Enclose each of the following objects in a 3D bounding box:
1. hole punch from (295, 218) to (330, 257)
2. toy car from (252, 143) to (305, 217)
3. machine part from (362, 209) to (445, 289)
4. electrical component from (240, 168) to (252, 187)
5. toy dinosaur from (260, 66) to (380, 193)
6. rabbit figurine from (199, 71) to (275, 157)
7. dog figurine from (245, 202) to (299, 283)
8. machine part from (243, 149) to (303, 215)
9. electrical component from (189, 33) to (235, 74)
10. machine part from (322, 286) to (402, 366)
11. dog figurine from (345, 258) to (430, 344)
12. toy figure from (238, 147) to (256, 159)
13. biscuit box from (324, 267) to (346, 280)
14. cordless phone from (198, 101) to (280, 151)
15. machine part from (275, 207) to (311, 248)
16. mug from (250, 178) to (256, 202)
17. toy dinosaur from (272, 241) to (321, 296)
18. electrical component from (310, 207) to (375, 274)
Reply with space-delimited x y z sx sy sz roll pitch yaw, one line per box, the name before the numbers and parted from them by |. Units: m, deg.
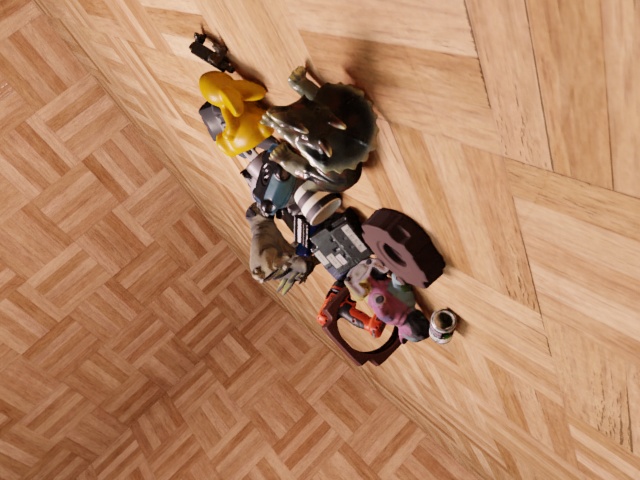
hole punch | -0.003 -0.004 1.302 0.092 0.115 0.142 7 178 -13
toy car | -0.083 -0.130 1.215 0.103 0.161 0.109 7 -157 -30
machine part | 0.156 0.018 1.034 0.179 0.056 0.179 43 165 15
electrical component | -0.173 -0.160 1.556 0.119 0.048 0.075 52 166 -23
toy dinosaur | 0.012 -0.144 0.899 0.192 0.131 0.404 42 172 20
rabbit figurine | -0.179 -0.268 1.096 0.173 0.122 0.162 52 161 -20
dog figurine | -0.155 0.001 1.380 0.190 0.121 0.172 50 -151 6
machine part | -0.099 -0.139 1.323 0.243 0.079 0.079 48 167 -4
electrical component | -0.219 -0.376 1.077 0.078 0.045 0.102 19 -165 -48
machine part | 0.120 0.203 1.372 0.201 0.201 0.087 46 169 2
dog figurine | 0.173 0.157 1.283 0.192 0.108 0.219 28 160 46
toy figure | -0.228 -0.277 1.364 0.154 0.064 0.058 47 -158 -13
biscuit box | 0.058 0.055 1.441 0.063 0.059 0.202 44 166 3
cordless phone | -0.174 -0.262 1.238 0.184 0.089 0.146 27 158 25
machine part | -0.061 -0.040 1.246 0.139 0.039 0.084 45 150 43
mug | -0.140 -0.140 1.451 0.110 0.081 0.107 34 157 16
toy dinosaur | -0.066 0.071 1.577 0.105 0.198 0.471 45 169 -7
electrical component | 0.045 0.007 1.195 0.134 0.058 0.115 -31 103 31
